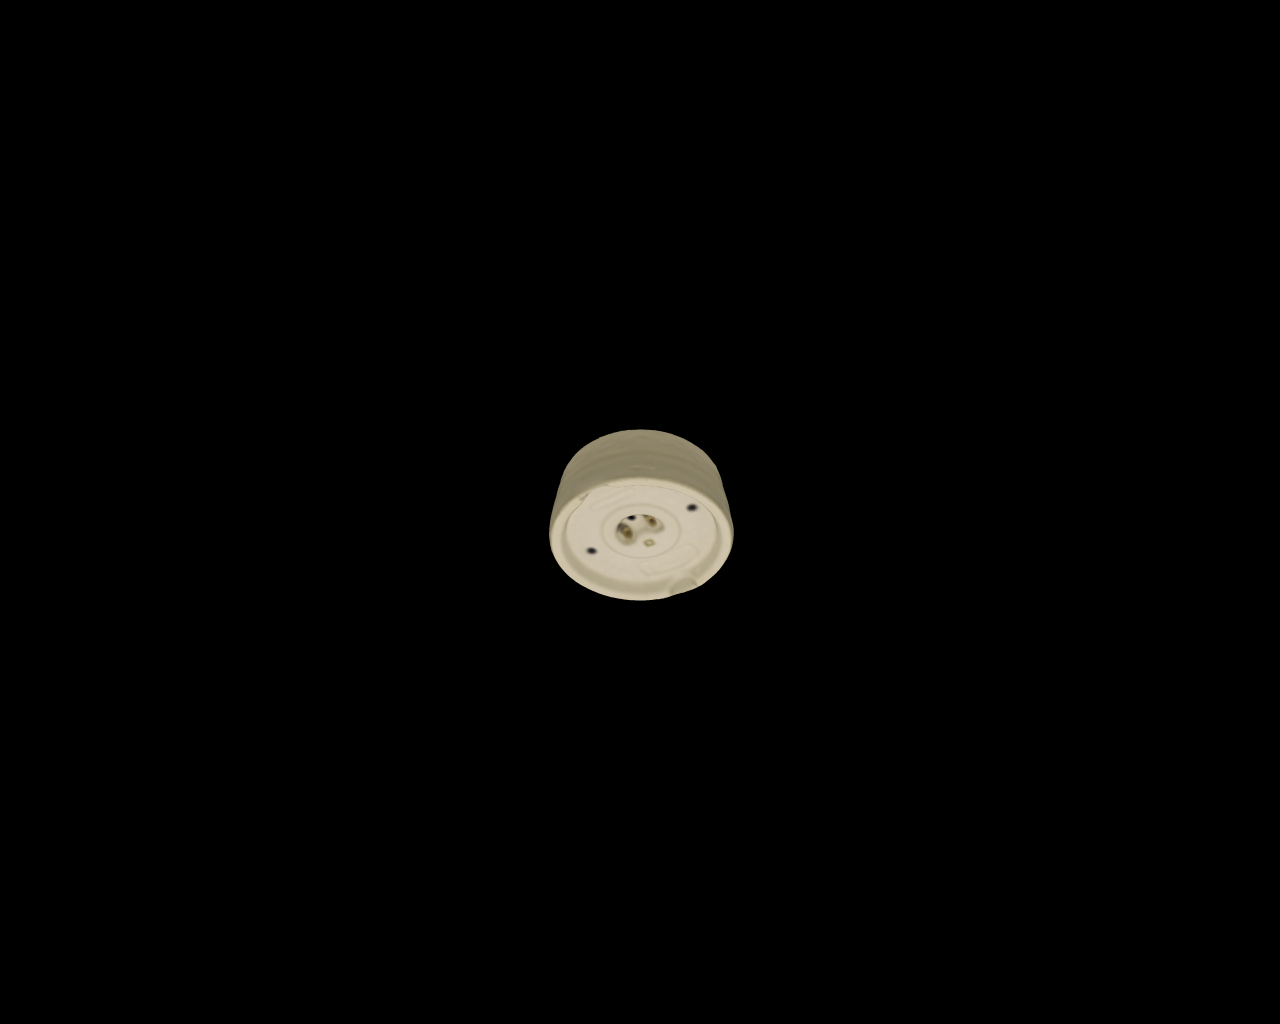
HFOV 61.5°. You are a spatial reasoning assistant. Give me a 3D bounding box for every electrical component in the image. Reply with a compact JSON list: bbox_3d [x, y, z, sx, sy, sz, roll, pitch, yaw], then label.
[{"bbox_3d":[0.001,-0.003,0.650,0.108,0.060,0.108,0,-44,0],"label":"electrical component"}]
